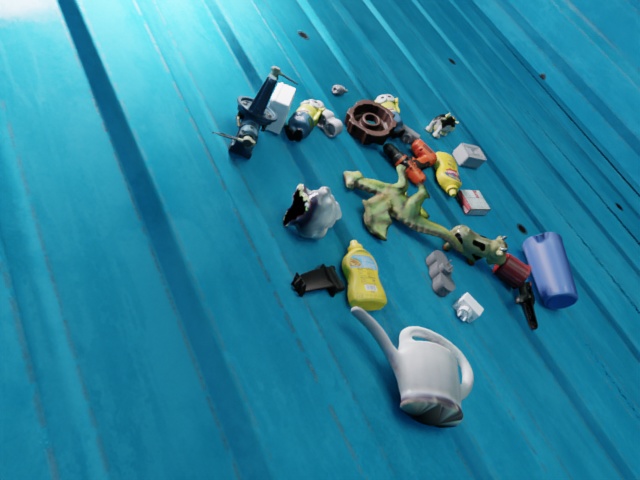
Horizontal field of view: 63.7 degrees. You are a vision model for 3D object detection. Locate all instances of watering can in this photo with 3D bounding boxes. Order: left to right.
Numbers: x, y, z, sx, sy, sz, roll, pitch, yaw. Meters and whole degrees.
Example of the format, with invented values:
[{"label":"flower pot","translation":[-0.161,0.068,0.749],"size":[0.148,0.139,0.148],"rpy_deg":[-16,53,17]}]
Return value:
[{"label":"watering can","translation":[0.212,0.289,1.161],"size":[0.346,0.102,0.230],"rpy_deg":[24,44,-18]}]

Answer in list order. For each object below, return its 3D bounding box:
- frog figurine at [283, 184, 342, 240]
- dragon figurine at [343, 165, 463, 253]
[{"label":"frog figurine","translation":[0.004,-0.067,1.325],"size":[0.158,0.122,0.138],"rpy_deg":[15,79,-38]},{"label":"dragon figurine","translation":[0.226,-0.072,1.524],"size":[0.246,0.119,0.414],"rpy_deg":[-32,73,-31]}]
